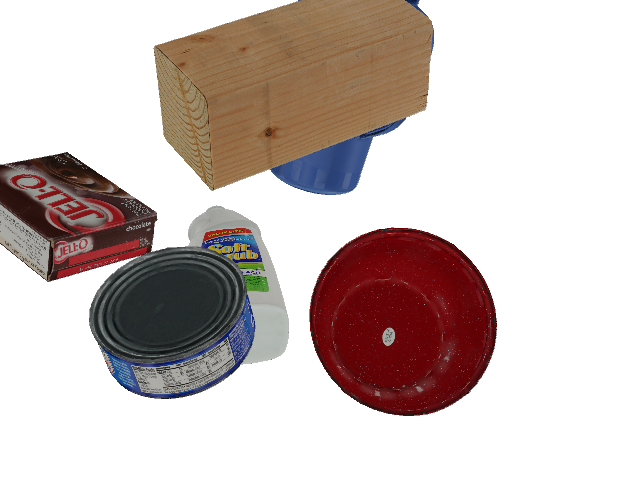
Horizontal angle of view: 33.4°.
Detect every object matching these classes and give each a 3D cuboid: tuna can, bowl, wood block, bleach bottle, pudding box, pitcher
[{"bbox_3d":[-0.079,0.044,0.578,0.086,0.034,0.086,-7,41,6],"label":"tuna can"},{"bbox_3d":[0.060,0.072,0.875,0.162,0.162,0.055,0,7,18],"label":"bowl"},{"bbox_3d":[-0.019,-0.130,0.867,0.205,0.091,0.090,-23,46,-24],"label":"wood block"},{"bbox_3d":[-0.099,0.031,1.079,0.102,0.068,0.251,-3,28,-12],"label":"bleach bottle"},{"bbox_3d":[-0.186,-0.019,0.758,0.114,0.039,0.089,30,30,34],"label":"pudding box"},{"bbox_3d":[0.026,-0.175,1.201,0.145,0.243,0.149,10,22,-11],"label":"pitcher"}]
